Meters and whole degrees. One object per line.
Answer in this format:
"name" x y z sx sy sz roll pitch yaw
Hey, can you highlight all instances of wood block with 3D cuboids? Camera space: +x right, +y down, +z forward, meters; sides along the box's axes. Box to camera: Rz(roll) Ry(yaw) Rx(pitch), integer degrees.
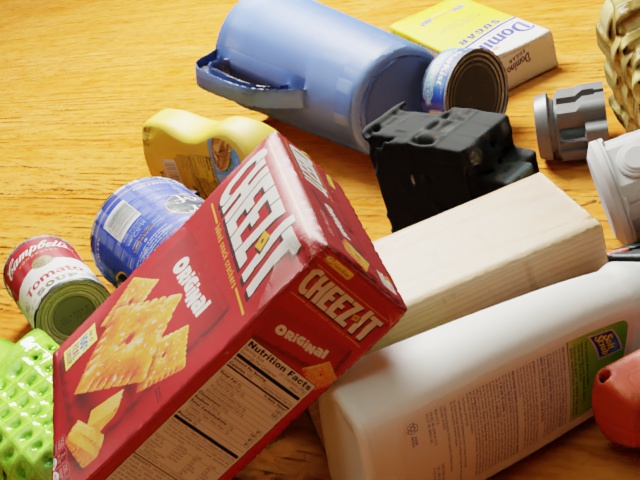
"wood block" 0.076 0.047 0.691 0.206 0.091 0.090 -22 29 -5

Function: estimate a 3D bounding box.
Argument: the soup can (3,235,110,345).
"soup can" -0.218 0.045 0.888 0.068 0.068 0.102 -29 32 -17

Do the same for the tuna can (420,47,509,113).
"tuna can" 0.129 -0.129 0.956 0.086 0.086 0.034 -38 33 -29

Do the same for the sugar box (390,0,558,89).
"sugar box" 0.154 -0.202 1.099 0.093 0.048 0.176 -27 30 -14

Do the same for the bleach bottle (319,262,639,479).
"bleach bottle" 0.125 0.080 0.623 0.250 0.102 0.068 -20 35 -17

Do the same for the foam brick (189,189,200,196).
"foam brick" -0.142 -0.007 0.943 0.078 0.053 0.051 -38 35 -29

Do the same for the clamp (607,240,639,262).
"clamp" 0.271 0.005 0.681 0.171 0.039 0.120 -17 3 10

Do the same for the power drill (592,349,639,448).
"power drill" 0.217 0.120 0.528 0.184 0.057 0.188 -21 33 -11

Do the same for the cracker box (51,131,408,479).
"cracker box" -0.066 0.055 0.626 0.214 0.072 0.164 -45 28 11

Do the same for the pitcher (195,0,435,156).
"pitcher" 0.000 -0.158 1.038 0.149 0.144 0.243 -55 40 -3

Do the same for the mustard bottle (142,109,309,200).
"mustard bottle" -0.074 -0.066 0.956 0.192 0.096 0.058 11 40 41

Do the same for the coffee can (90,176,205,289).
"coffee can" -0.107 0.018 0.833 0.102 0.103 0.140 -31 32 -19
